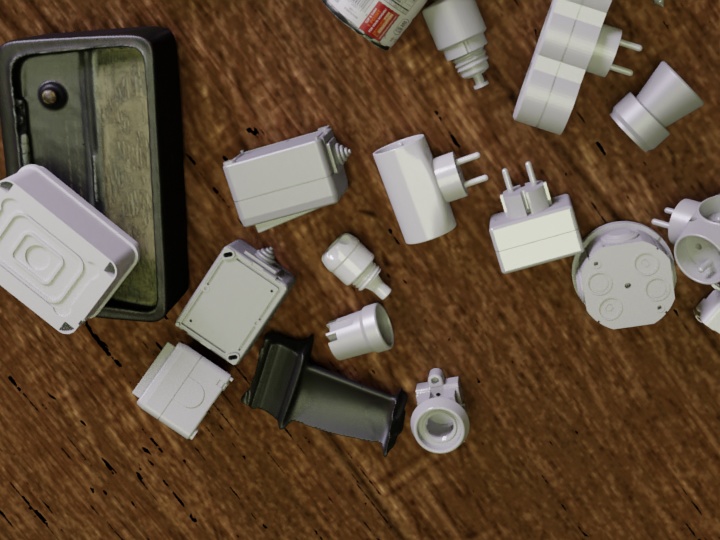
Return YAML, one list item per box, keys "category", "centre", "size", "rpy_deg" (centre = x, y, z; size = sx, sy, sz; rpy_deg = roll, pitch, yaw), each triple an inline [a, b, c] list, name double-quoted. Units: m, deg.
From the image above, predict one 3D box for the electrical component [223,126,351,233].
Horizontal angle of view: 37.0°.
- category: "electrical component"
  centre: [-0.050, -0.073, 0.853]
  size: [0.096, 0.061, 0.061]
  rpy_deg: [-14, 104, 12]

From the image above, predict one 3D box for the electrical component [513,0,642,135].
- category: "electrical component"
  centre: [0.171, -0.166, 0.800]
  size: [0.074, 0.052, 0.138]
  rpy_deg: [18, 108, 3]

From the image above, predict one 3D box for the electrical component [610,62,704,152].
- category: "electrical component"
  centre: [0.223, -0.122, 0.809]
  size: [0.045, 0.045, 0.055]
  rpy_deg: [44, 108, -6]

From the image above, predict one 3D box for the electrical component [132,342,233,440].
- category: "electrical component"
  centre: [-0.150, 0.100, 0.905]
  size: [0.061, 0.096, 0.061]
  rpy_deg: [34, 78, -3]

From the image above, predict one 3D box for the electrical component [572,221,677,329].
- category: "electrical component"
  centre: [0.208, 0.005, 0.845]
  size: [0.080, 0.051, 0.080]
  rpy_deg: [2, 106, 7]

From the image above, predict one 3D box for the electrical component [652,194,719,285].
- category: "electrical component"
  centre: [0.263, -0.032, 0.820]
  size: [0.079, 0.077, 0.044]
  rpy_deg: [22, 136, 40]

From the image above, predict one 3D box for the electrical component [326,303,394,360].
- category: "electrical component"
  centre: [0.000, 0.053, 0.895]
  size: [0.046, 0.040, 0.040]
  rpy_deg: [-18, 103, 18]

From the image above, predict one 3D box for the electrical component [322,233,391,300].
- category: "electrical component"
  centre: [0.000, 0.000, 0.882]
  size: [0.061, 0.035, 0.035]
  rpy_deg: [43, 107, -8]

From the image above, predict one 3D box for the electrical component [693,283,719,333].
- category: "electrical component"
  centre: [0.301, 0.025, 0.843]
  size: [0.081, 0.042, 0.063]
  rpy_deg: [36, 109, -3]

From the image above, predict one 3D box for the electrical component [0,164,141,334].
- category: "electrical component"
  centre: [-0.235, -0.017, 0.823]
  size: [0.113, 0.057, 0.078]
  rpy_deg: [39, 109, -4]

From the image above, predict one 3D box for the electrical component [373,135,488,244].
- category: "electrical component"
  centre: [0.060, -0.069, 0.848]
  size: [0.079, 0.044, 0.077]
  rpy_deg: [-18, 103, 13]

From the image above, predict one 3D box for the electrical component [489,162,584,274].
- category: "electrical component"
  centre: [0.133, -0.046, 0.843]
  size: [0.066, 0.047, 0.076]
  rpy_deg: [-16, 103, 12]

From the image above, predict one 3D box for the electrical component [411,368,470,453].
- category: "electrical component"
  centre: [0.068, 0.122, 0.897]
  size: [0.048, 0.055, 0.066]
  rpy_deg: [-11, 104, 11]

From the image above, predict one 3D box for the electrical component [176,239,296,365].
- category: "electrical component"
  centre: [-0.097, 0.019, 0.891]
  size: [0.062, 0.061, 0.096]
  rpy_deg: [34, 100, 0]

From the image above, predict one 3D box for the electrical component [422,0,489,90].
- category: "electrical component"
  centre: [0.077, -0.175, 0.816]
  size: [0.040, 0.040, 0.078]
  rpy_deg: [-22, 102, 13]
